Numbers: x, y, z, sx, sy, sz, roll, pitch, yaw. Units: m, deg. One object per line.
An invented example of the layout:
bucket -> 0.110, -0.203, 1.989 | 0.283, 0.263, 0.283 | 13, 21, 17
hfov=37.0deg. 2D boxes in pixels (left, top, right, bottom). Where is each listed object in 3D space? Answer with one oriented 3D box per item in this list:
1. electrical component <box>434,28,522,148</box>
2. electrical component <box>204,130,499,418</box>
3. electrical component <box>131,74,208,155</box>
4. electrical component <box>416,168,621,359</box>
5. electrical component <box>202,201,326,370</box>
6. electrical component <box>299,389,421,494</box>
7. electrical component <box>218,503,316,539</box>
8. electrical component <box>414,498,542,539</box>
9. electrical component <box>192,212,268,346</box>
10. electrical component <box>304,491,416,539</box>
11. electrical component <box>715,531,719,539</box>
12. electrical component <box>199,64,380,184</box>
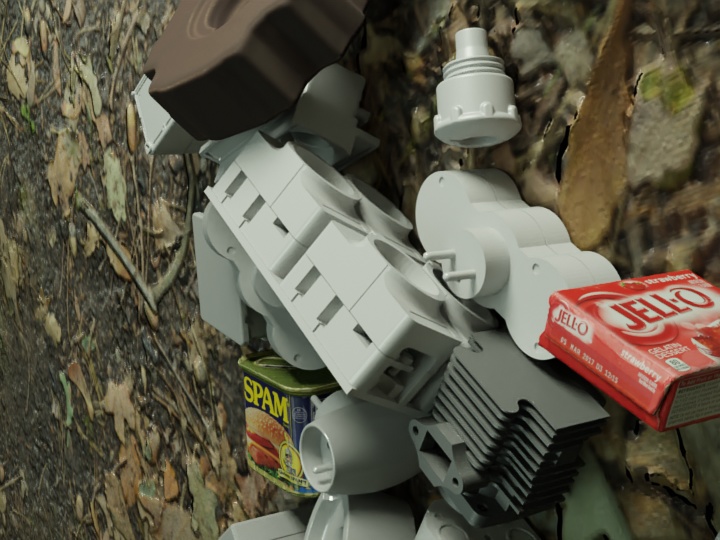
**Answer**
electrical component -> 0.063, -0.100, 0.589 | 0.048, 0.048, 0.062 | -16, 75, 57
electrical component -> 0.000, 0.000, 0.632 | 0.060, 0.105, 0.186 | -50, 49, 13
electrical component -> -0.137, -0.142, 0.876 | 0.096, 0.061, 0.061 | -38, 64, 53
electrical component -> 0.068, -0.005, 0.568 | 0.138, 0.074, 0.052 | 49, 134, 42
electrical component -> -0.056, 0.006, 0.730 | 0.138, 0.052, 0.074 | 59, 170, -9
electrical component -> -0.004, 0.103, 0.697 | 0.079, 0.077, 0.043 | 45, 132, 45
electrical component -> -0.054, 0.221, 0.790 | 0.047, 0.083, 0.075 | -53, 53, 47
electrical component -> 0.063, 0.168, 0.603 | 0.080, 0.080, 0.051 | 47, 127, 43
electrical component -> -0.088, 0.002, 0.826 | 0.100, 0.048, 0.099 | 23, 119, 59
electrical component -> 0.002, 0.196, 0.706 | 0.108, 0.060, 0.108 | -164, 90, -76
electrical component -> 0.181, 0.130, 0.453 | 0.061, 0.035, 0.035 | 32, 122, 48
electrical component -> -0.048, -0.095, 0.736 | 0.121, 0.079, 0.063 | -24, 46, 56
